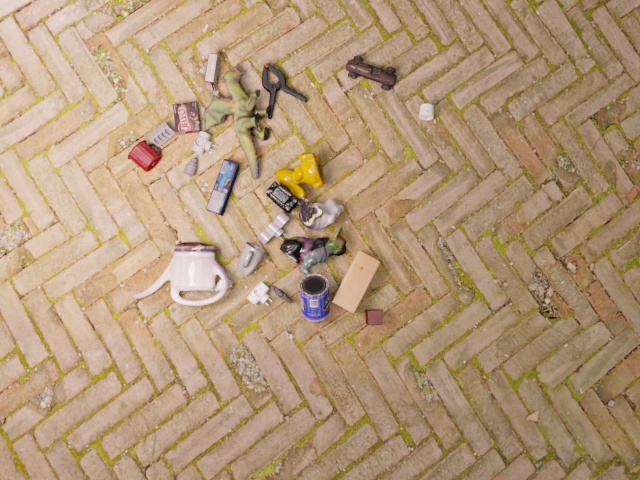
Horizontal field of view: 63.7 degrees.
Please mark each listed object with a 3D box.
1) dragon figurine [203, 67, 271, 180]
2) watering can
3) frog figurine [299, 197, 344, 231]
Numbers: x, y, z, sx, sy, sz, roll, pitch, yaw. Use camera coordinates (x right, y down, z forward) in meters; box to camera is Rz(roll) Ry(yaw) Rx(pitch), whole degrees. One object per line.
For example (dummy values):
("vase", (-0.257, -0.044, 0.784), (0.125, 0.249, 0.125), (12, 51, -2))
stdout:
("dragon figurine", (-0.318, -0.440, 1.916), (0.243, 0.122, 0.410), (8, 92, 17))
("watering can", (-0.490, 0.119, 1.826), (0.347, 0.103, 0.226), (1, 82, 6))
("frog figurine", (0.006, -0.094, 1.877), (0.138, 0.159, 0.122), (11, 96, 40))
